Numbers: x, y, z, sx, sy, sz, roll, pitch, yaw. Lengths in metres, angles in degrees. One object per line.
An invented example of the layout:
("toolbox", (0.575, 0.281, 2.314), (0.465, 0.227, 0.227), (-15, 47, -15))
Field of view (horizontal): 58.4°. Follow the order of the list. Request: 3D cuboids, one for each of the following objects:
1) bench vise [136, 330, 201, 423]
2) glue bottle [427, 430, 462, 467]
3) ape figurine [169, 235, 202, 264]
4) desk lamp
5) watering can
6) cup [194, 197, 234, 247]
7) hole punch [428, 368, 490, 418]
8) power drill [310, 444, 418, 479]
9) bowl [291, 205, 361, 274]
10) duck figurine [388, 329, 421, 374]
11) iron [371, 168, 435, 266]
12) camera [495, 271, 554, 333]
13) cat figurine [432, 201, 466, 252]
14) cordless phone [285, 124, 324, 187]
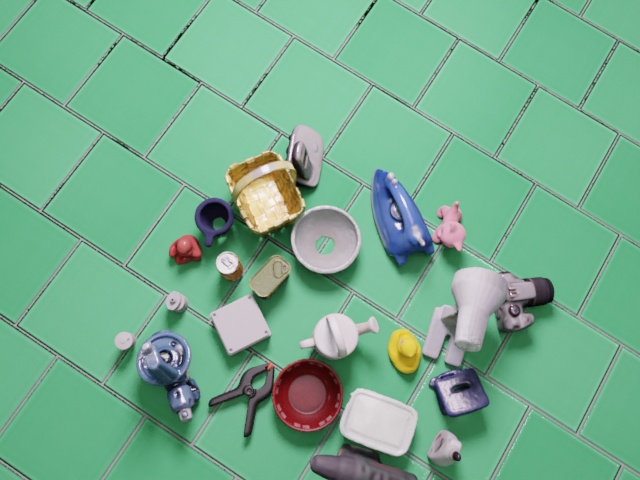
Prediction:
("bench vise", (-0.316, 0.283, 1.230), (0.121, 0.219, 0.207), (-41, 82, -10))
("glue bottle", (0.280, 0.461, 1.248), (0.037, 0.173, 0.078), (29, 78, 4))
("ape figurine", (-0.318, 0.020, 1.353), (0.078, 0.092, 0.076), (24, 77, 3))
("desk lamp", (0.329, 0.177, 1.292), (0.118, 0.213, 0.203), (19, 77, 2))
("watering can", (0.042, 0.211, 1.279), (0.173, 0.194, 0.101), (-36, 82, -10))
("cup", (-0.250, -0.033, 1.367), (0.091, 0.095, 0.118), (10, 77, -1))
("hole punch", (0.319, 0.349, 1.317), (0.108, 0.091, 0.101), (-16, 79, -6))
("power drill", (0.085, 0.490, 1.213), (0.229, 0.208, 0.076), (15, 77, 0))
("bowl", (0.013, 0.005, 1.384), (0.167, 0.074, 0.167), (1, 78, -3))
("duck figurine", (0.202, 0.258, 1.333), (0.077, 0.086, 0.104), (-8, 78, -5))
("iron", (0.191, -0.077, 1.377), (0.119, 0.141, 0.258), (-21, 79, -7))
("camera", (0.489, 0.142, 1.366), (0.137, 0.101, 0.143), (-6, 78, -4))
("cat figurine", (0.319, -0.032, 1.386), (0.067, 0.117, 0.128), (12, 77, 0))
("cordless phone", (-0.038, -0.217, 1.373), (0.094, 0.185, 0.147), (6, 77, -1))
